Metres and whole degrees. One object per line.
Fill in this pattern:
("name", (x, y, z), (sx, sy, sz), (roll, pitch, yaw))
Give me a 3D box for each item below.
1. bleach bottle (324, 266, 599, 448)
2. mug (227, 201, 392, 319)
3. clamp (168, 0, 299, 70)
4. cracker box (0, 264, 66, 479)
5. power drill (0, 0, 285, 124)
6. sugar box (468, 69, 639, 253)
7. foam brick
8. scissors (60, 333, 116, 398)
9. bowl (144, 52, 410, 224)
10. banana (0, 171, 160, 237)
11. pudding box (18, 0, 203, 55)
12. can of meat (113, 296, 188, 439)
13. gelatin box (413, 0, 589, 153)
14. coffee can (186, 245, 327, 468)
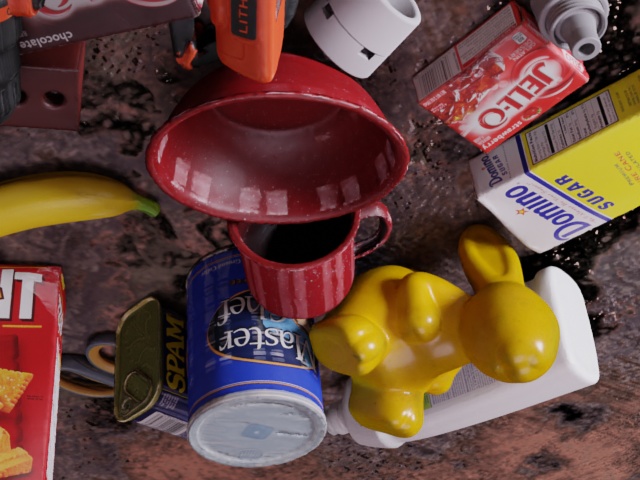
("bleach bottle", (0.109, 0.114, 0.923), (0.251, 0.102, 0.068), (-24, 144, 30))
("mug", (-0.005, 0.001, 0.769), (0.117, 0.093, 0.081), (-16, 147, -7))
("clamp", (-0.044, -0.166, 0.598), (0.120, 0.039, 0.172), (38, 126, -21))
("cracker box", (-0.272, 0.114, 0.767), (0.164, 0.213, 0.072), (2, 138, -11))
("power drill", (-0.112, -0.127, 0.533), (0.187, 0.057, 0.184), (6, 133, 0))
("sugar box", (0.204, -0.059, 0.753), (0.176, 0.048, 0.093), (-31, 135, 25))
("foam brick", (-0.181, -0.103, 0.643), (0.078, 0.051, 0.053), (2, 140, -11))
("scissors", (-0.141, 0.127, 0.956), (0.201, 0.016, 0.096), (16, 136, -25))
("bowl", (-0.027, -0.068, 0.665), (0.162, 0.055, 0.162), (-1, 155, -1))
("banana", (-0.217, -0.014, 0.757), (0.198, 0.037, 0.069), (-11, 139, 6))
("pudding box", (-0.127, -0.156, 0.574), (0.114, 0.039, 0.090), (-8, 128, 16))
("can of meat", (-0.117, 0.109, 0.870), (0.058, 0.102, 0.083), (-33, 136, 31))
("gelatin box", (0.118, -0.105, 0.698), (0.073, 0.030, 0.089), (29, 129, -36))
("coffee can", (-0.052, 0.088, 0.822), (0.102, 0.140, 0.103), (-4, 141, -3))
